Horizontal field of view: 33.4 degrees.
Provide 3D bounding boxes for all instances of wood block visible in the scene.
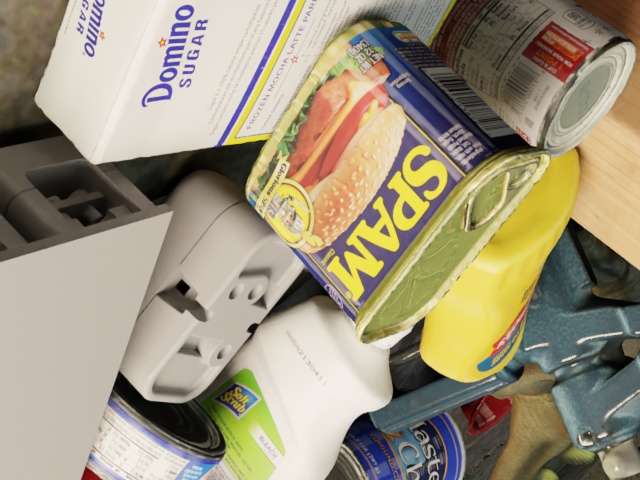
[{"bbox_3d":[0.175,-0.060,0.582,0.090,0.206,0.090,-37,153,-22],"label":"wood block"}]

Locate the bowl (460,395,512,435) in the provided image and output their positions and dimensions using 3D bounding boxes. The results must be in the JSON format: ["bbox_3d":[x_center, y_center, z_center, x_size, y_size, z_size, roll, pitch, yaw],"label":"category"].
[{"bbox_3d":[0.181,0.112,1.034,0.162,0.055,0.162,-38,154,-23],"label":"bowl"}]

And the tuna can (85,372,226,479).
[{"bbox_3d":[-0.087,0.088,0.512,0.034,0.086,0.086,-52,156,4],"label":"tuna can"}]

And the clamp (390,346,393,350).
[{"bbox_3d":[0.042,0.036,0.645,0.210,0.036,0.164,-60,161,18],"label":"clamp"}]

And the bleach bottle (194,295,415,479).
[{"bbox_3d":[-0.040,0.122,0.578,0.251,0.102,0.068,-45,165,19],"label":"bleach bottle"}]

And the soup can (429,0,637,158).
[{"bbox_3d":[0.091,-0.095,0.517,0.068,0.102,0.068,-37,153,-23],"label":"soup can"}]

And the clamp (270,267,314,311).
[{"bbox_3d":[-0.004,0.001,0.582,0.171,0.039,0.120,-32,150,-31],"label":"clamp"}]

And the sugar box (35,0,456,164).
[{"bbox_3d":[-0.018,-0.085,0.418,0.175,0.048,0.093,-11,140,-50],"label":"sugar box"}]

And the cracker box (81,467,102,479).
[{"bbox_3d":[-0.154,0.190,0.458,0.213,0.164,0.072,-24,149,-42],"label":"cracker box"}]

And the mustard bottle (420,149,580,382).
[{"bbox_3d":[0.095,0.028,0.612,0.096,0.058,0.192,-55,163,-29],"label":"mustard bottle"}]

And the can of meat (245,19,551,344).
[{"bbox_3d":[0.026,-0.024,0.426,0.057,0.084,0.102,-13,145,-51],"label":"can of meat"}]

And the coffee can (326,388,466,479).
[{"bbox_3d":[0.037,0.182,0.840,0.140,0.103,0.103,-10,136,-54],"label":"coffee can"}]
